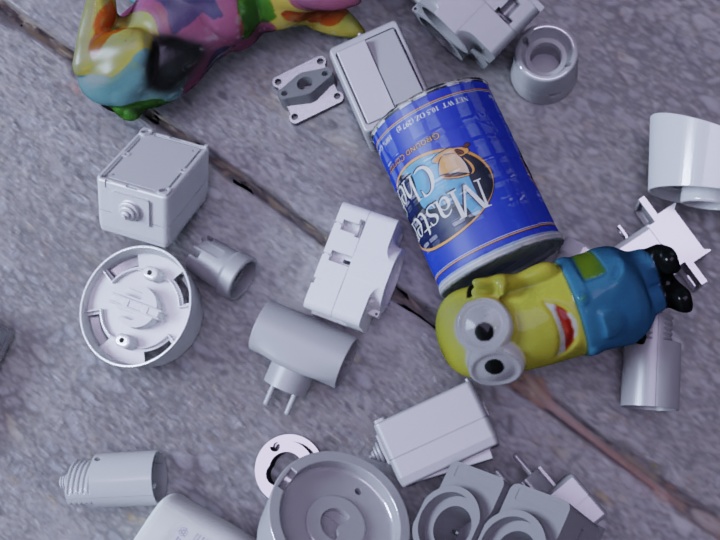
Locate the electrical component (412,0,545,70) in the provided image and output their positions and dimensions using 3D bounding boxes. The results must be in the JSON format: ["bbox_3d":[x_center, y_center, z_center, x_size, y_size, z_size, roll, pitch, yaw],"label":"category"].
[{"bbox_3d":[0.051,-0.243,0.848,0.186,0.105,0.060,44,95,-3],"label":"electrical component"}]

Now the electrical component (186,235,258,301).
[{"bbox_3d":[-0.114,-0.003,0.880,0.046,0.040,0.040,30,84,16],"label":"electrical component"}]

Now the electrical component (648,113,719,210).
[{"bbox_3d":[0.267,-0.080,0.819,0.099,0.099,0.064,8,86,9],"label":"electrical component"}]

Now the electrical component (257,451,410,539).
[{"bbox_3d":[-0.024,0.196,0.794,0.108,0.060,0.108,13,50,-16],"label":"electrical component"}]

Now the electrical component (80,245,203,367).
[{"bbox_3d":[-0.176,0.032,0.867,0.099,0.064,0.099,-1,79,7],"label":"electrical component"}]

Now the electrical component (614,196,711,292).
[{"bbox_3d":[0.230,-0.012,0.838,0.064,0.042,0.081,-34,76,3],"label":"electrical component"}]

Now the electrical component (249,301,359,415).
[{"bbox_3d":[-0.052,0.075,0.855,0.077,0.043,0.079,23,91,11],"label":"electrical component"}]

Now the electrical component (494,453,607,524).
[{"bbox_3d":[0.134,0.174,0.810,0.066,0.047,0.076,-40,77,-2],"label":"electrical component"}]

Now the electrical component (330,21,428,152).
[{"bbox_3d":[0.017,-0.157,0.882,0.062,0.061,0.096,-24,77,2],"label":"electrical component"}]

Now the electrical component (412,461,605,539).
[{"bbox_3d":[0.074,0.235,0.732,0.105,0.060,0.186,12,69,44],"label":"electrical component"}]

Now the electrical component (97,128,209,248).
[{"bbox_3d":[-0.169,-0.061,0.869,0.062,0.061,0.096,16,40,10],"label":"electrical component"}]

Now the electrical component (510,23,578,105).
[{"bbox_3d":[0.151,-0.168,0.875,0.055,0.047,0.055,-1,79,7],"label":"electrical component"}]

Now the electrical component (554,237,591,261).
[{"bbox_3d":[0.167,0.003,0.844,0.040,0.040,0.046,33,91,12],"label":"electrical component"}]

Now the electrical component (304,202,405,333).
[{"bbox_3d":[0.000,0.000,0.859,0.056,0.050,0.089,19,82,11],"label":"electrical component"}]

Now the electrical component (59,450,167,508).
[{"bbox_3d":[-0.199,0.167,0.855,0.081,0.043,0.043,-4,79,6],"label":"electrical component"}]

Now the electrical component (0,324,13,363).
[{"bbox_3d":[-0.362,0.077,0.886,0.109,0.056,0.108,22,82,11],"label":"electrical component"}]

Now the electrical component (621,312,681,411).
[{"bbox_3d":[0.223,0.065,0.822,0.043,0.043,0.081,4,80,8],"label":"electrical component"}]

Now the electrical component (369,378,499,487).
[{"bbox_3d":[0.055,0.131,0.821,0.096,0.061,0.061,-25,77,2],"label":"electrical component"}]
